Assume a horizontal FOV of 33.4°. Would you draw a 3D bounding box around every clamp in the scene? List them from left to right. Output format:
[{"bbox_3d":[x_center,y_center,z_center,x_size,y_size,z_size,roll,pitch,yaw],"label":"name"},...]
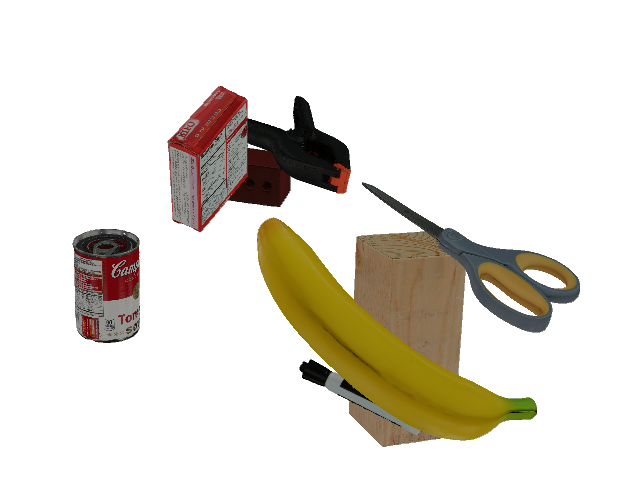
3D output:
[{"bbox_3d":[-0.034,-0.103,1.131,0.120,0.039,0.172,-15,39,-23],"label":"clamp"}]

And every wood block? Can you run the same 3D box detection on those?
[{"bbox_3d":[0.091,0.102,1.138,0.090,0.206,0.091,-4,17,-21],"label":"wood block"}]

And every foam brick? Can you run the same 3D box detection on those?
[{"bbox_3d":[-0.080,-0.079,1.321,0.078,0.053,0.051,7,29,13],"label":"foam brick"}]

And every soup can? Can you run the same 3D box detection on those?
[{"bbox_3d":[-0.223,0.048,1.115,0.068,0.102,0.068,3,23,-1],"label":"soup can"}]

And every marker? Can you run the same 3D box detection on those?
[{"bbox_3d":[0.036,0.138,0.948,0.121,0.020,0.020,25,7,16],"label":"marker"}]

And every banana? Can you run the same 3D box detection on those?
[{"bbox_3d":[0.026,0.055,0.604,0.198,0.037,0.069,37,23,17],"label":"banana"}]

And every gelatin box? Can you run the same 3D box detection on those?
[{"bbox_3d":[-0.086,-0.063,0.824,0.030,0.089,0.073,23,51,16],"label":"gelatin box"}]

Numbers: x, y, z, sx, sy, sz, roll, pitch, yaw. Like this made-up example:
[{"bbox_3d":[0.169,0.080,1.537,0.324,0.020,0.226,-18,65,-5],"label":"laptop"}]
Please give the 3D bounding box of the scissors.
[{"bbox_3d":[0.123,0.002,0.837,0.096,0.016,0.202,-10,40,-29],"label":"scissors"}]
